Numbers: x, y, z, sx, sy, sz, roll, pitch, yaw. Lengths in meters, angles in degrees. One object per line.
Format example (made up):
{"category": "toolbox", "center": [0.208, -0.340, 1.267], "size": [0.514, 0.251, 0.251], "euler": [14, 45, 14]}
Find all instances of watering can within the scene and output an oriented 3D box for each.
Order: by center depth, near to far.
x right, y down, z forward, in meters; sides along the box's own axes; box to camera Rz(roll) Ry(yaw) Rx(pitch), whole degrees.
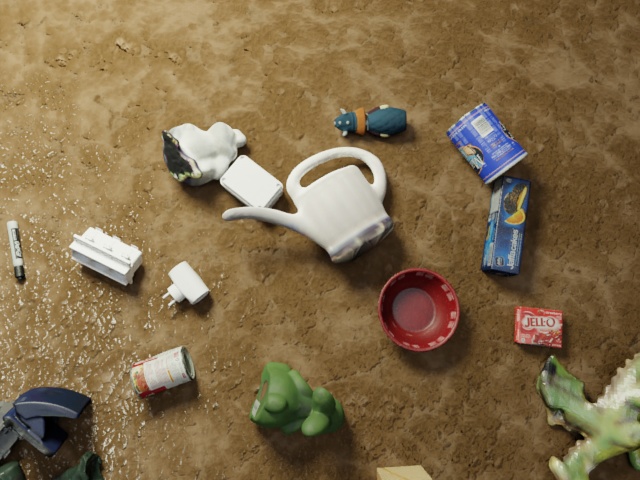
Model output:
{"category": "watering can", "center": [0.003, -0.051, 1.021], "size": [0.351, 0.102, 0.226], "euler": [-30, 81, -20]}

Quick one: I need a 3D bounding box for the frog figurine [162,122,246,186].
{"category": "frog figurine", "center": [-0.239, -0.189, 1.070], "size": [0.138, 0.120, 0.162], "euler": [39, 45, 13]}

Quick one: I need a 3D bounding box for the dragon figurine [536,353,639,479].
{"category": "dragon figurine", "center": [0.547, 0.297, 0.986], "size": [0.243, 0.121, 0.414], "euler": [16, 78, 9]}
